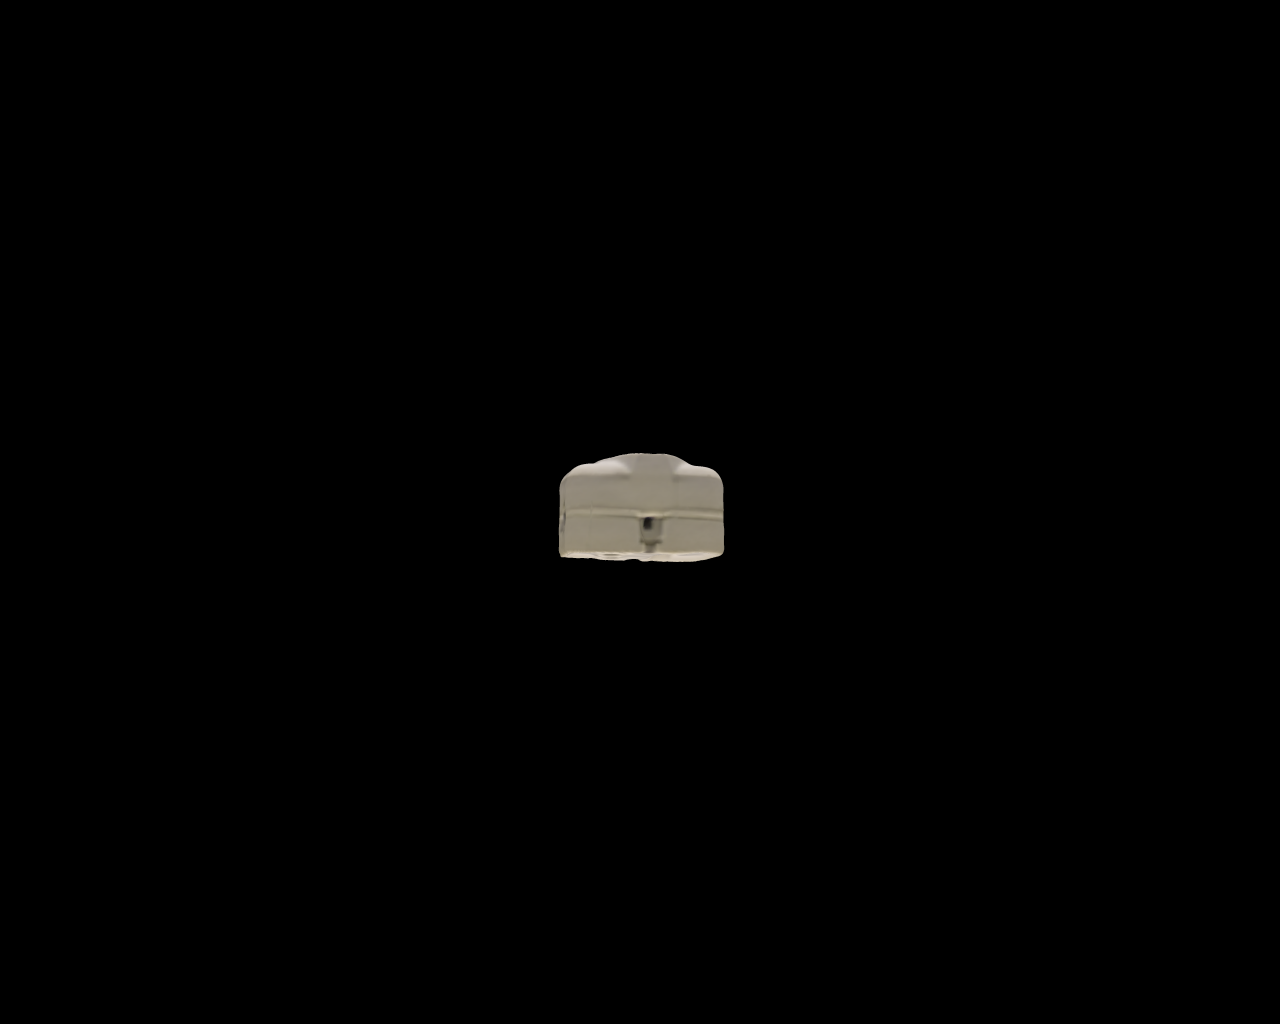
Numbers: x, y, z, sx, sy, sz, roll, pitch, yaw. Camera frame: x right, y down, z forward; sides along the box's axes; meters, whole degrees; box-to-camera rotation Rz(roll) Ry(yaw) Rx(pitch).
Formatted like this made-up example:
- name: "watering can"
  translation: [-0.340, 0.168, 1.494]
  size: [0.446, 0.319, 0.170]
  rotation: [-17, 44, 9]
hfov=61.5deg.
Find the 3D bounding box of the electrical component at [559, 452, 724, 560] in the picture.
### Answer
- name: "electrical component"
  translation: [0.001, -0.003, 0.650]
  size: [0.095, 0.059, 0.053]
  rotation: [2, -7, -14]
